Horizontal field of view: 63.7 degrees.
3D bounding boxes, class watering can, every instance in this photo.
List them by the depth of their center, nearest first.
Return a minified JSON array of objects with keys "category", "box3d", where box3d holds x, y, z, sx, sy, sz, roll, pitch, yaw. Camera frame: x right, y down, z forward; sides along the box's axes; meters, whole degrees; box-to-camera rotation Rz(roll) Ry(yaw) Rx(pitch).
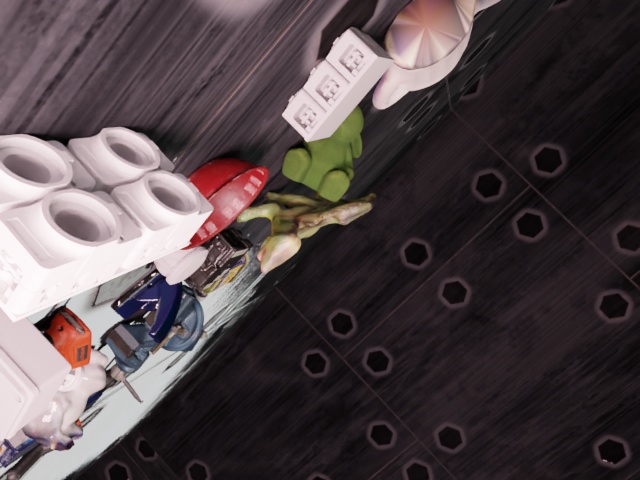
[{"category":"watering can","box3d":[0.214,-0.356,0.861,0.346,0.104,0.224,-44,174,7]}]

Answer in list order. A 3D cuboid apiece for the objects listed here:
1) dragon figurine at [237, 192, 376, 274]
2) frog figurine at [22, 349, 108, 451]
[{"category":"dragon figurine","box3d":[0.003,-0.050,0.998,0.242,0.120,0.417,-1,-155,40]},{"category":"frog figurine","box3d":[-0.450,0.270,0.911,0.136,0.123,0.161,57,43,-75]}]
